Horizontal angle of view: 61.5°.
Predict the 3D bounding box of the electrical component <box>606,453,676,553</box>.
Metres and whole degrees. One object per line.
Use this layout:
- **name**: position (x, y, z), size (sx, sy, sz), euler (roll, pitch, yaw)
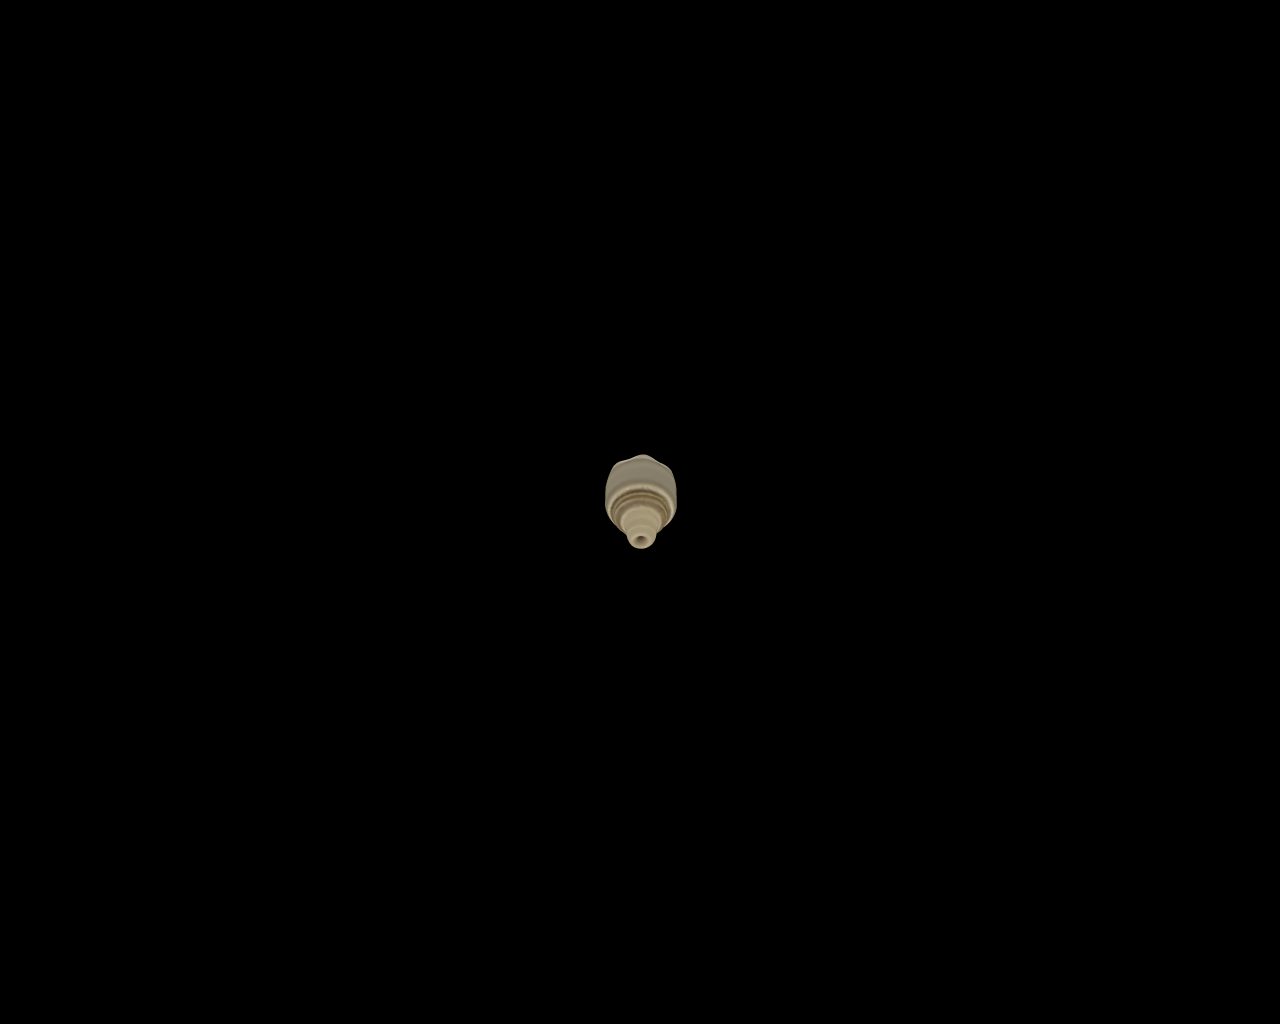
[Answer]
- **electrical component**: position (0.001, -0.003, 0.650), size (0.043, 0.043, 0.062), euler (0, 41, 0)
